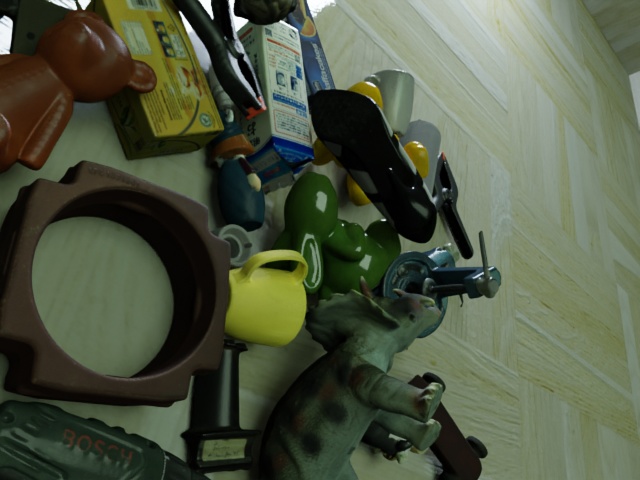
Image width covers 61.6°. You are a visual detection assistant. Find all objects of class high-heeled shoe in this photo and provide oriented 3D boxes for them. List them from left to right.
[{"bbox_3d":[0.073,-0.102,0.720,0.145,0.086,0.249,50,8,-49],"label":"high-heeled shoe"}]

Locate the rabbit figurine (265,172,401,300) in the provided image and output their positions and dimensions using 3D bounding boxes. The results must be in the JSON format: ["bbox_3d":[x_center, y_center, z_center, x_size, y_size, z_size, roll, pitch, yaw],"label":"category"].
[{"bbox_3d":[-0.001,-0.002,0.693,0.159,0.121,0.170,-49,127,-23],"label":"rabbit figurine"}]

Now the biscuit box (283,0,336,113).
[{"bbox_3d":[-0.038,-0.290,0.809,0.063,0.059,0.202,-13,84,-48],"label":"biscuit box"}]

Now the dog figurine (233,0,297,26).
[{"bbox_3d":[-0.056,-0.360,0.711,0.172,0.121,0.190,-15,76,-32],"label":"dog figurine"}]

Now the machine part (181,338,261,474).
[{"bbox_3d":[-0.104,0.174,0.571,0.084,0.039,0.139,7,71,-36],"label":"machine part"}]

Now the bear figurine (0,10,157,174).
[{"bbox_3d":[-0.241,-0.141,0.462,0.196,0.132,0.120,-43,95,-23],"label":"bear figurine"}]

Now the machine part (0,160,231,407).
[{"bbox_3d":[-0.189,0.046,0.497,0.201,0.087,0.201,20,60,-38],"label":"machine part"}]

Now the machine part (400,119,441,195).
[{"bbox_3d":[0.166,-0.127,0.944,0.079,0.079,0.243,40,50,-29],"label":"machine part"}]

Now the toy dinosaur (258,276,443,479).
[{"bbox_3d":[0.007,0.213,0.589,0.405,0.192,0.131,-54,146,-9],"label":"toy dinosaur"}]

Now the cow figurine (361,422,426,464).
[{"bbox_3d":[0.078,0.240,0.708,0.098,0.068,0.167,-45,104,-31],"label":"cow figurine"}]

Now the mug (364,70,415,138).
[{"bbox_3d":[0.117,-0.234,0.936,0.109,0.081,0.107,13,75,-48],"label":"mug"}]

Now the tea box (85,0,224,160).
[{"bbox_3d":[-0.188,-0.183,0.602,0.098,0.068,0.169,-17,88,-46],"label":"tea box"}]

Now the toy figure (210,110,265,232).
[{"bbox_3d":[-0.106,-0.086,0.656,0.057,0.064,0.154,52,23,-74],"label":"toy figure"}]

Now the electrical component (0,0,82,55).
[{"bbox_3d":[-0.275,-0.211,0.540,0.102,0.045,0.078,0,106,-37],"label":"electrical component"}]

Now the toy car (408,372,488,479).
[{"bbox_3d":[0.180,0.289,0.809,0.089,0.053,0.202,-42,105,-26],"label":"toy car"}]

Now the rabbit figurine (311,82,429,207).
[{"bbox_3d":[0.063,-0.148,0.818,0.162,0.122,0.173,-25,112,-27],"label":"rabbit figurine"}]

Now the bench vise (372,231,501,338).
[{"bbox_3d":[0.166,0.063,0.762,0.223,0.241,0.128,-15,91,-32],"label":"bench vise"}]

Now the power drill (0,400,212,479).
[{"bbox_3d":[-0.192,0.247,0.417,0.232,0.086,0.207,44,51,-23],"label":"power drill"}]
